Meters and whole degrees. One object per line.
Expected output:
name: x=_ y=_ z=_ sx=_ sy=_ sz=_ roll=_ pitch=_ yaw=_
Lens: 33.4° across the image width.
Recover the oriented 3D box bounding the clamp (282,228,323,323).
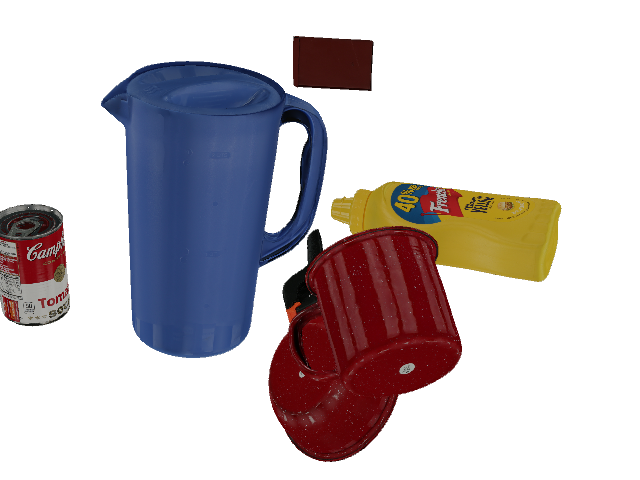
clamp: x=0.018 y=0.040 z=1.229 sx=0.120 sy=0.039 sz=0.171 roll=-6 pitch=35 yaw=27

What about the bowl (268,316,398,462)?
bowl: x=0.001 y=0.131 z=1.042 sx=0.162 sy=0.162 sz=0.055 roll=0 pitch=-18 yaw=45

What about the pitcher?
pitcher: x=-0.095 y=-0.024 z=0.925 sx=0.149 sy=0.243 sz=0.144 roll=24 pitch=32 yaw=31

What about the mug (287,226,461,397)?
mug: x=0.033 y=0.054 z=0.701 sx=0.117 sy=0.081 sz=0.093 roll=-22 pitch=-32 yaw=12

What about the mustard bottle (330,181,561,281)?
mustard bottle: x=0.102 y=-0.013 z=0.905 sx=0.192 sy=0.058 sz=0.096 roll=9 pitch=29 yaw=17

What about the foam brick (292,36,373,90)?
foam brick: x=0.012 y=-0.181 z=1.091 sx=0.078 sy=0.051 sz=0.053 roll=2 pitch=11 yaw=-7

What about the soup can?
soup can: x=-0.284 y=0.025 z=1.050 sx=0.068 sy=0.102 sz=0.068 roll=2 pitch=29 yaw=-1
